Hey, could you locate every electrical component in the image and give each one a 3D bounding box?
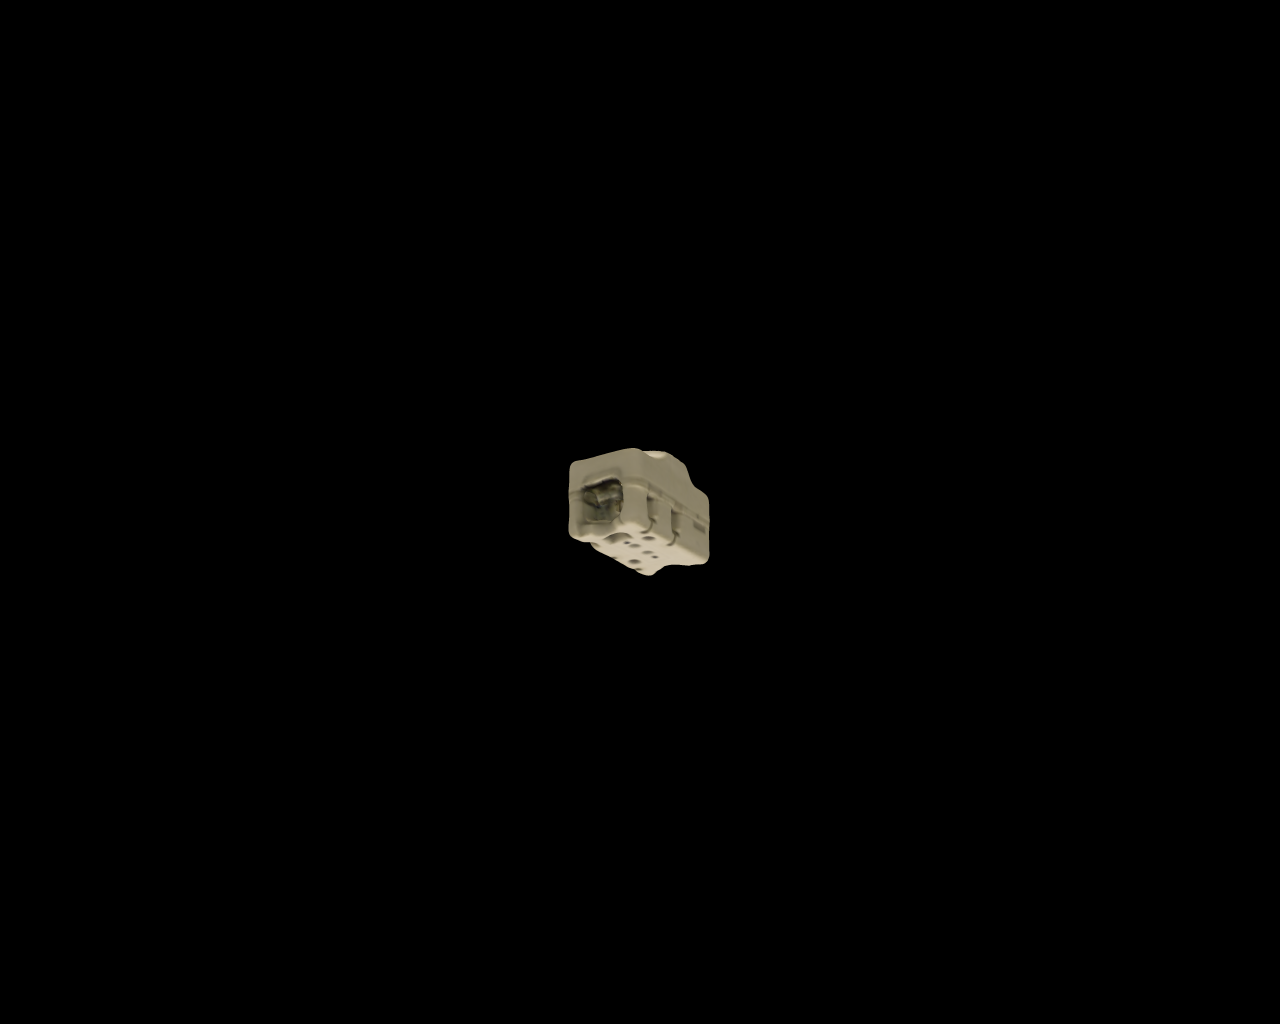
[{"bbox_3d":[0.001,-0.003,0.650,0.050,0.056,0.089,-13,-26,29],"label":"electrical component"}]
